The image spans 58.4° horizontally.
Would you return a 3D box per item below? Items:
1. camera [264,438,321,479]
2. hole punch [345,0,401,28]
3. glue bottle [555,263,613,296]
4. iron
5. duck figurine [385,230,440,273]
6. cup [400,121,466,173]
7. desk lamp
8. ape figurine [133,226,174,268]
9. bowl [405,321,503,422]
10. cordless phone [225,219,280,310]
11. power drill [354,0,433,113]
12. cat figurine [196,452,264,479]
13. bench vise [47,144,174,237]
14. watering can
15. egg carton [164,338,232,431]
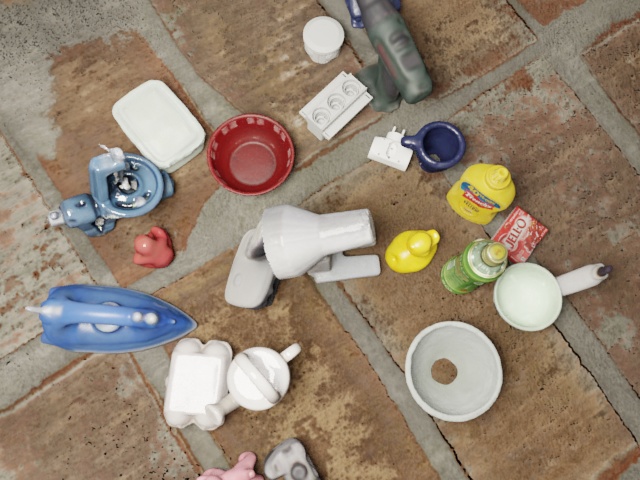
[{"bbox_3d":[-0.059,0.416,0.925,0.137,0.101,0.143,-30,80,-9],"label":"camera"},{"bbox_3d":[0.107,-0.492,1.146,0.108,0.091,0.101,-12,78,-5],"label":"hole punch"},{"bbox_3d":[0.459,0.065,0.992,0.078,0.173,0.037,-22,79,-7],"label":"glue bottle"},{"bbox_3d":[-0.345,0.129,0.957,0.258,0.141,0.119,3,77,-2],"label":"iron"},{"bbox_3d":[0.170,0.014,1.035,0.104,0.086,0.077,-28,80,-8],"label":"duck figurine"},{"bbox_3d":[0.203,-0.165,1.073,0.117,0.095,0.092,7,77,-1],"label":"cup"},{"bbox_3d":[0.009,0.003,0.965,0.203,0.213,0.118,-7,77,-4],"label":"desk lamp"},{"bbox_3d":[-0.300,0.013,1.011,0.078,0.092,0.076,-40,82,-10],"label":"ape figurine"},{"bbox_3d":[0.224,0.227,0.994,0.167,0.075,0.167,1,77,-2],"label":"bowl"},{"bbox_3d":[-0.111,0.039,0.966,0.094,0.185,0.148,14,77,1],"label":"cordless phone"},{"bbox_3d":[0.118,-0.333,1.050,0.076,0.208,0.229,-30,80,-8],"label":"power drill"},{"bbox_3d":[-0.157,0.399,0.915,0.128,0.118,0.067,-25,79,-8],"label":"cat figurine"},{"bbox_3d":[-0.357,-0.075,0.963,0.207,0.220,0.121,-43,82,-11],"label":"bench vise"},{"bbox_3d":[-0.102,0.228,0.918,0.101,0.194,0.173,29,77,4],"label":"watering can"},{"bbox_3d":[-0.207,0.244,0.973,0.107,0.069,0.150,5,77,-1],"label":"egg carton"}]
